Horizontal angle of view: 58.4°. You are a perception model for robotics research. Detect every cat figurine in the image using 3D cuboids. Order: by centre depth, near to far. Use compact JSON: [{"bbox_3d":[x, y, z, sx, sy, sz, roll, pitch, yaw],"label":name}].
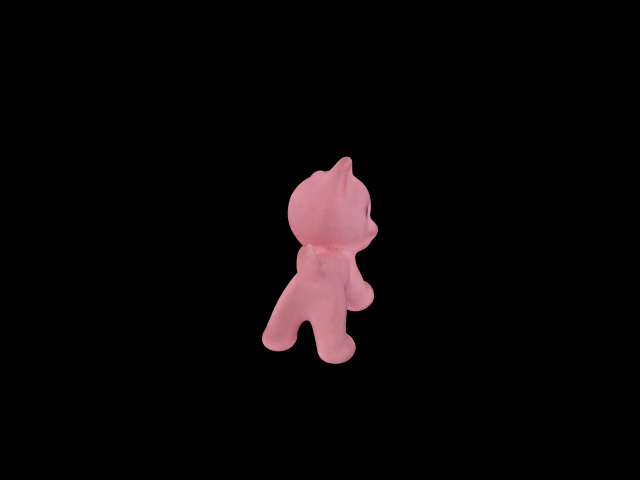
[{"bbox_3d":[0.004,0.001,0.400,0.067,0.118,0.128,6,28,12],"label":"cat figurine"}]
